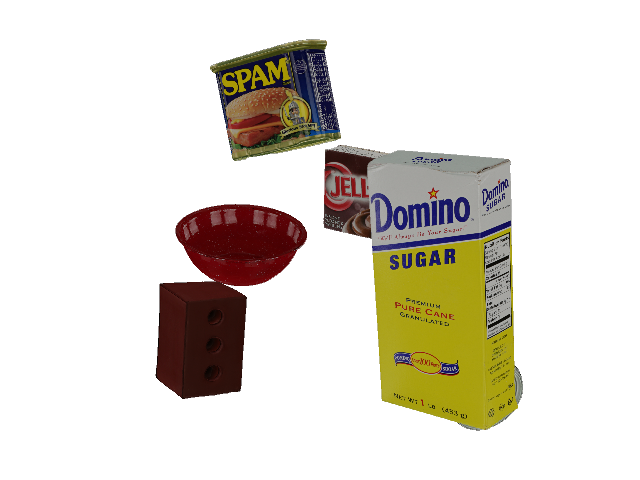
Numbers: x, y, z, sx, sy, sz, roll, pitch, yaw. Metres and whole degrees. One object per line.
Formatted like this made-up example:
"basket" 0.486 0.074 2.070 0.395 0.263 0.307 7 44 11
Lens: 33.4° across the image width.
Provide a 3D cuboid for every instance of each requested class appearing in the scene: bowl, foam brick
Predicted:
"bowl" -0.099 0.011 1.317 0.162 0.055 0.162 3 26 -2
"foam brick" -0.092 0.075 0.822 0.052 0.078 0.051 -3 13 -31

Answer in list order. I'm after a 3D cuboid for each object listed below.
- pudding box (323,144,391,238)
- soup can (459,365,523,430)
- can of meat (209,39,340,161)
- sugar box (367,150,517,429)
"pudding box" 0.058 -0.050 1.152 0.114 0.090 0.039 12 23 30
"soup can" 0.119 0.105 0.905 0.068 0.068 0.102 0 25 -21
"can of meat" -0.037 -0.118 0.910 0.102 0.084 0.057 -10 3 31
"sugar box" 0.082 0.031 0.719 0.094 0.176 0.048 8 22 41
